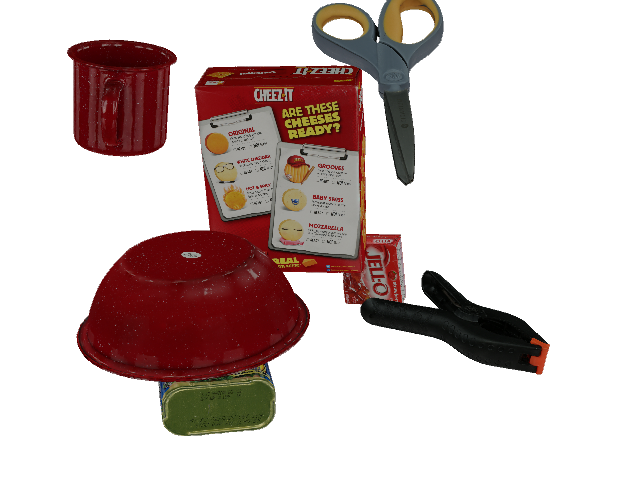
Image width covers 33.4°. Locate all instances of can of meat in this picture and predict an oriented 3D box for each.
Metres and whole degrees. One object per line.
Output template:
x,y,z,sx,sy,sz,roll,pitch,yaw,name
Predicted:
-0.092,0.123,0.930,0.102,0.057,0.084,-4,27,-10,can of meat

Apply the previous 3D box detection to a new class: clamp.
0.136,0.074,0.993,0.172,0.039,0.120,21,32,23,clamp

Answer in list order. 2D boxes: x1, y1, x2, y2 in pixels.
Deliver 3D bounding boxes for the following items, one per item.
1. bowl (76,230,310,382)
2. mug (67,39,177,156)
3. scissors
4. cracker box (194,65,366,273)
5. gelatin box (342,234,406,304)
-0.088,0.035,0.733,0.162,0.055,0.162,-2,22,1,bowl
-0.173,-0.119,0.922,0.093,0.081,0.117,4,24,-6,mug
0.028,-0.102,0.662,0.096,0.016,0.201,7,42,13,scissors
-0.036,-0.072,1.114,0.164,0.214,0.072,0,29,6,cracker box
0.063,0.036,1.297,0.073,0.089,0.030,2,30,17,gelatin box
